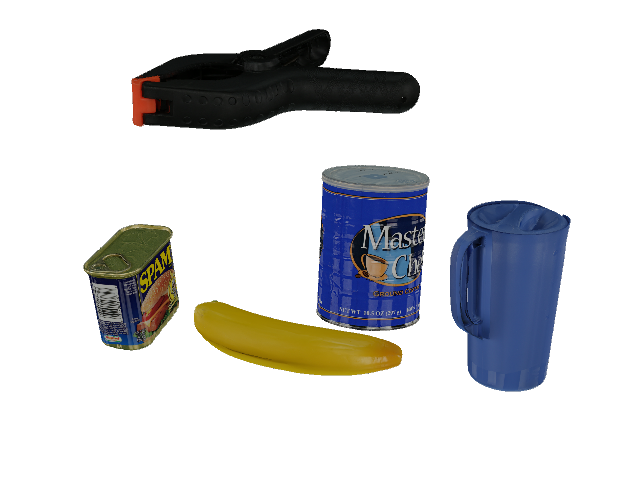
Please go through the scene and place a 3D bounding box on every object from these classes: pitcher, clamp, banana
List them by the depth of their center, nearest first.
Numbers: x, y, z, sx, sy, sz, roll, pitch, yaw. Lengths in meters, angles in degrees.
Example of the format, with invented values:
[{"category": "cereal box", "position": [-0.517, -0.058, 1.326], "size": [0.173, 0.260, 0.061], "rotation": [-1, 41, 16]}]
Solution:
[{"category": "clamp", "position": [-0.038, -0.101, 0.662], "size": [0.171, 0.039, 0.120], "rotation": [-6, 23, -21]}, {"category": "banana", "position": [-0.034, 0.074, 0.841], "size": [0.198, 0.037, 0.069], "rotation": [13, 27, 34]}, {"category": "pitcher", "position": [0.249, 0.077, 1.429], "size": [0.149, 0.243, 0.145], "rotation": [4, 21, 9]}]

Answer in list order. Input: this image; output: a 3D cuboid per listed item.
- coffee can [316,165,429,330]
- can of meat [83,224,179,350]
[{"category": "coffee can", "position": [0.050, 0.005, 1.032], "size": [0.103, 0.140, 0.103], "rotation": [2, 14, -1]}, {"category": "can of meat", "position": [-0.176, 0.044, 1.019], "size": [0.057, 0.084, 0.102], "rotation": [4, 27, 17]}]
